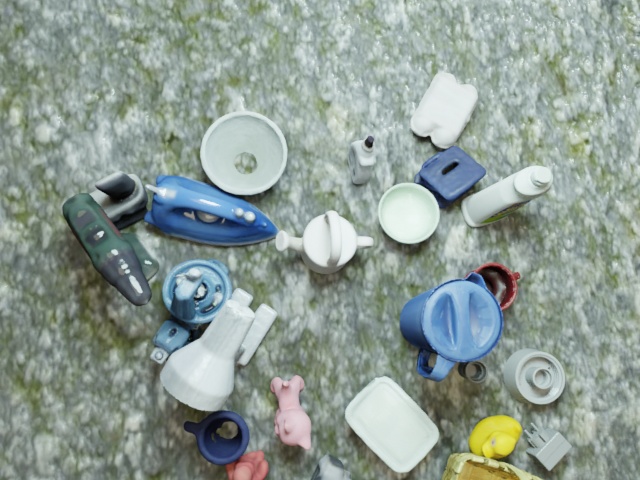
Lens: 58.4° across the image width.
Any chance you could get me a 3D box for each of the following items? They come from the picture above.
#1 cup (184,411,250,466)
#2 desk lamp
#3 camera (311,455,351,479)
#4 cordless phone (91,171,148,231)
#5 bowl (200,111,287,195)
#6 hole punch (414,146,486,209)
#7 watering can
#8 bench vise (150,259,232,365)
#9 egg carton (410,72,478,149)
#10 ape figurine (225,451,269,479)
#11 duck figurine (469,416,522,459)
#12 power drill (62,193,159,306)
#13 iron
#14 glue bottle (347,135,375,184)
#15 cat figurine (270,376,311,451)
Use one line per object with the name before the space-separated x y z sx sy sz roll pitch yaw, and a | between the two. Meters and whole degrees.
cup | -0.184 0.346 1.032 0.118 0.095 0.092 17 80 -2
desk lamp | -0.170 0.182 0.999 0.118 0.213 0.203 31 80 1
camera | 0.039 0.482 1.026 0.137 0.100 0.143 25 80 0
cordless phone | -0.395 -0.075 1.035 0.148 0.185 0.094 -33 85 -9
bowl | -0.147 -0.162 1.126 0.167 0.074 0.167 1 81 -5
hole punch | 0.258 -0.130 1.146 0.109 0.091 0.101 -37 85 -9
watering can | 0.010 0.006 1.052 0.173 0.194 0.101 -23 83 -8
bench vise | -0.224 0.124 1.000 0.121 0.219 0.207 12 80 -2
egg carton | 0.256 -0.266 1.179 0.107 0.069 0.150 28 80 0
ape figurine | -0.135 0.417 1.026 0.078 0.092 0.076 29 80 1
duck figurine | 0.338 0.376 1.075 0.104 0.086 0.077 -27 84 -8
power drill | -0.353 0.026 1.011 0.076 0.208 0.229 -39 86 -9
iron | -0.199 -0.056 1.071 0.258 0.141 0.119 13 80 -2
glue bottle | 0.084 -0.164 1.095 0.037 0.173 0.078 -9 82 -6
cat figurine | -0.052 0.314 1.036 0.067 0.117 0.128 -9 82 -6
